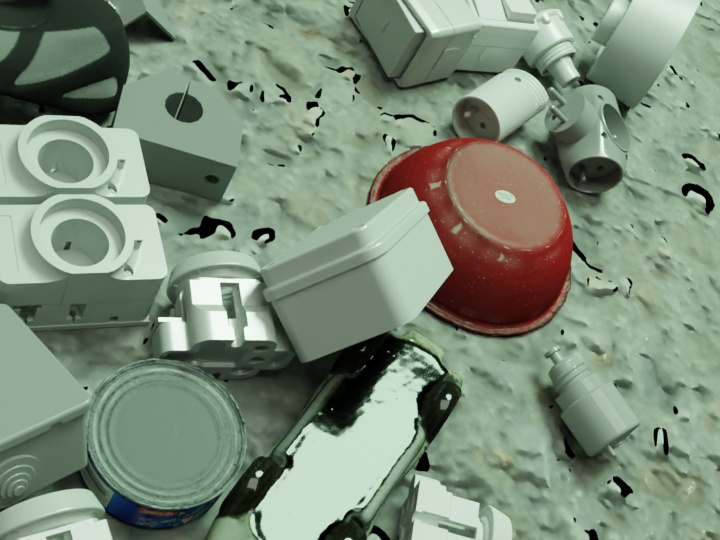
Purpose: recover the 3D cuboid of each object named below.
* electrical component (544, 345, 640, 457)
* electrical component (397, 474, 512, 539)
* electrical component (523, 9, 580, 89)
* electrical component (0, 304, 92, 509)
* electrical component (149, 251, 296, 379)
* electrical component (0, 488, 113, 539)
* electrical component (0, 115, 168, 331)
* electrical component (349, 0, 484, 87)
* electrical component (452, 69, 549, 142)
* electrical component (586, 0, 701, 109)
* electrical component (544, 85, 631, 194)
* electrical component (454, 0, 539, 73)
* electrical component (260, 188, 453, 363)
[{"bbox_3d":[0.147,0.084,0.697,0.040,0.040,0.078,-21,69,-35],"label":"electrical component"},{"bbox_3d":[0.052,0.151,0.601,0.055,0.048,0.066,17,52,-6],"label":"electrical component"},{"bbox_3d":[0.157,-0.179,0.884,0.048,0.048,0.062,-21,75,-36],"label":"electrical component"},{"bbox_3d":[-0.189,0.072,0.517,0.100,0.048,0.100,-24,48,-36],"label":"electrical component"},{"bbox_3d":[-0.080,0.026,0.615,0.078,0.058,0.057,2,60,-25],"label":"electrical component"},{"bbox_3d":[-0.143,0.139,0.505,0.078,0.058,0.057,-10,66,-31],"label":"electrical component"},{"bbox_3d":[-0.209,-0.026,0.584,0.186,0.060,0.105,-2,59,-27],"label":"electrical component"},{"bbox_3d":[0.035,-0.196,0.823,0.061,0.061,0.096,-19,68,-35],"label":"electrical component"},{"bbox_3d":[0.111,-0.127,0.825,0.043,0.043,0.081,46,50,9],"label":"electrical component"},{"bbox_3d":[0.228,-0.195,0.892,0.060,0.108,0.108,30,49,3],"label":"electrical component"},{"bbox_3d":[0.170,-0.111,0.832,0.079,0.044,0.077,35,44,-35],"label":"electrical component"},{"bbox_3d":[0.095,-0.214,0.865,0.062,0.061,0.096,-1,59,-27],"label":"electrical component"},{"bbox_3d":[0.000,0.000,0.628,0.057,0.078,0.113,64,23,-8],"label":"electrical component"}]
